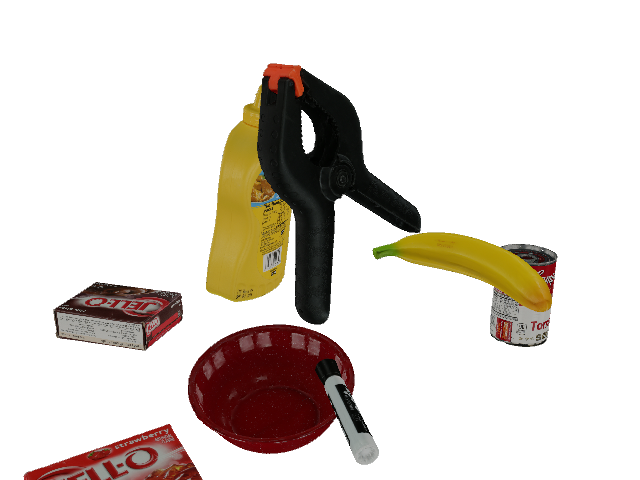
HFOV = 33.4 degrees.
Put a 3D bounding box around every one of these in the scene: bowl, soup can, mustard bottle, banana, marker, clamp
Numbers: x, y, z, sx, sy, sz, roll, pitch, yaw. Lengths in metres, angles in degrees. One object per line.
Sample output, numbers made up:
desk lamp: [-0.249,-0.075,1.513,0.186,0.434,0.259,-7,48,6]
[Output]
bowl: [-0.046,0.154,1.040,0.162,0.055,0.162,-3,37,2]
soup can: [0.231,0.063,1.222,0.068,0.102,0.068,2,18,-1]
mustard bottle: [-0.057,-0.046,0.965,0.058,0.192,0.096,19,24,25]
banana: [0.148,0.027,1.031,0.198,0.037,0.069,16,43,39]
marker: [0.019,0.130,0.834,0.020,0.020,0.121,0,27,-17]
clamp: [-0.001,-0.031,0.698,0.039,0.171,0.120,3,47,44]

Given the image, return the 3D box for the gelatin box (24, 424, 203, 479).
gelatin box: [-0.111,0.143,0.588,0.089,0.030,0.073,-16,28,-20]

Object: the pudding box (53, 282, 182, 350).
pudding box: [-0.221,0.082,1.171,0.114,0.039,0.090,4,18,19]
